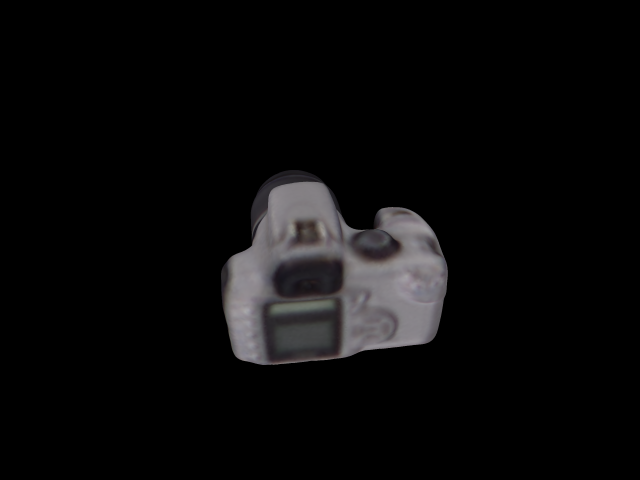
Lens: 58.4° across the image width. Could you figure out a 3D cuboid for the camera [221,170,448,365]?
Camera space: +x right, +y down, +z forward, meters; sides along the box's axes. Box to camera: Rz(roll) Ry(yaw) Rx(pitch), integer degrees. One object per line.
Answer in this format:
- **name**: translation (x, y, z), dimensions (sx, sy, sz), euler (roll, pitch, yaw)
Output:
- **camera**: translation (0.004, 0.001, 0.400), dimensions (0.143, 0.101, 0.136), euler (-5, 40, -6)
